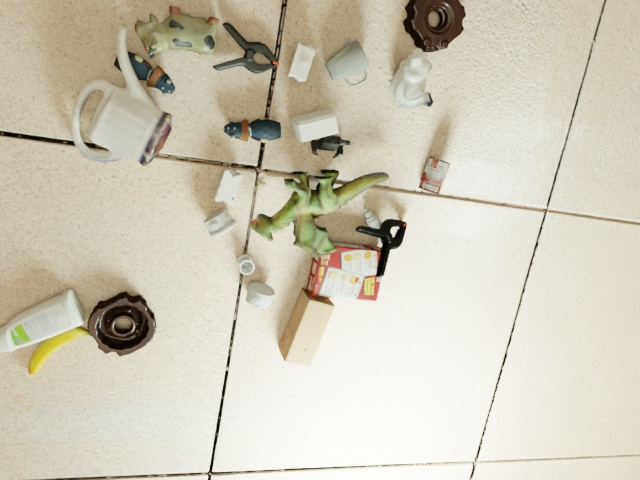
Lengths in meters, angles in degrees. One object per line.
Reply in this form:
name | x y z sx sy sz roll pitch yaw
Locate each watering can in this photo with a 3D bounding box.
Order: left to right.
watering can | -0.465 -0.322 1.254 0.223 0.342 0.106 26 24 -21

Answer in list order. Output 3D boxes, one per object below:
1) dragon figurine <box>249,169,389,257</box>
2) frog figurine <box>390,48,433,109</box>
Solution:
dragon figurine | 0.004 -0.074 1.461 0.411 0.240 0.123 -2 13 -14
frog figurine | 0.249 -0.442 1.416 0.122 0.139 0.157 -4 -17 15
